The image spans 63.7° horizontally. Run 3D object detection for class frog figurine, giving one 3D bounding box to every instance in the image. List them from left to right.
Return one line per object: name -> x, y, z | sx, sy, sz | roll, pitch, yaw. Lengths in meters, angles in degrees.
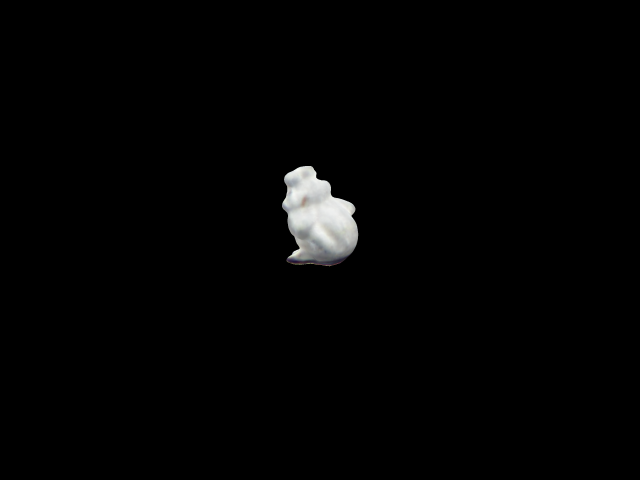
frog figurine -> 0.003, -0.043, 0.850 | 0.138, 0.157, 0.123 | -15, 24, -37
